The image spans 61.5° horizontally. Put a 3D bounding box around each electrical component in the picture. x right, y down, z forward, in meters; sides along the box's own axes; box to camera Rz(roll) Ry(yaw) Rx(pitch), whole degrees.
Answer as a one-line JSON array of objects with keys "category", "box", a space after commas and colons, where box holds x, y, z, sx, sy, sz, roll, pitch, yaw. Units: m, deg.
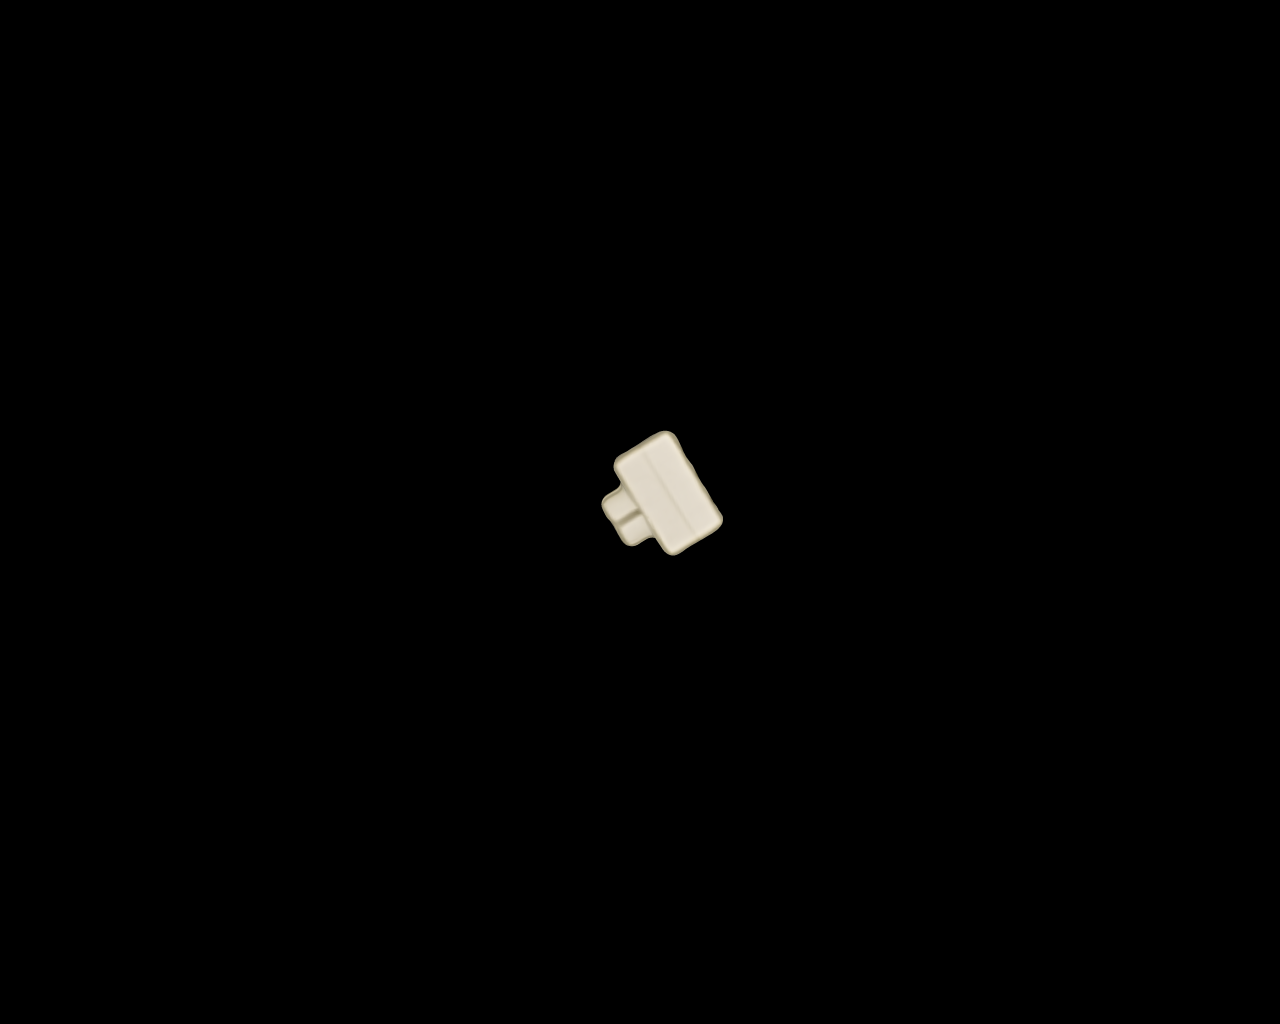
[{"category": "electrical component", "box": [0.001, -0.003, 0.650, 0.077, 0.065, 0.047, -32, 4, 2]}]
